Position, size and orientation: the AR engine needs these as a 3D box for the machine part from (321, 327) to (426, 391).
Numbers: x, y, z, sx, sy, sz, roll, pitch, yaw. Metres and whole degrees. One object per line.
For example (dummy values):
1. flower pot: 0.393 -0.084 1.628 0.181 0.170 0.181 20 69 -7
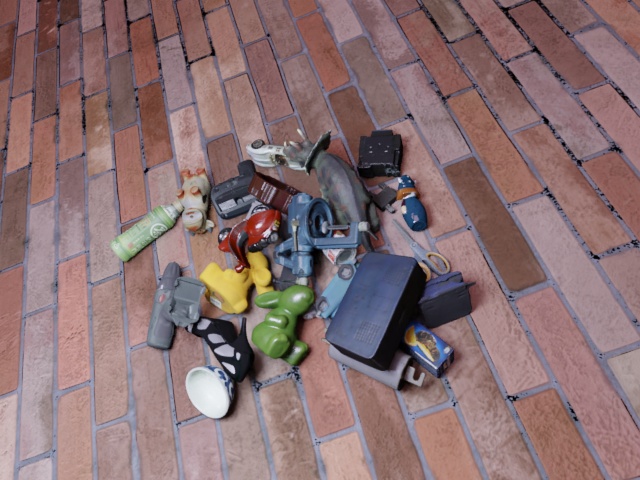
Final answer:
1. machine part: 0.107 0.251 1.146 0.243 0.079 0.079 21 68 25

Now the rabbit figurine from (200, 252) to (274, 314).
1. rabbit figurine: -0.184 0.090 1.309 0.163 0.121 0.173 20 48 27

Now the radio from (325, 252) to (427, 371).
1. radio: 0.115 0.139 1.105 0.131 0.073 0.229 11 63 38

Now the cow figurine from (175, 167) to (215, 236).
1. cow figurine: -0.341 -0.097 1.472 0.086 0.127 0.195 -12 43 8

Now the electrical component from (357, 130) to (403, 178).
1. electrical component: 0.162 -0.233 1.435 0.115 0.058 0.134 0 60 14

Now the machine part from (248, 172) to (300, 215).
1. machine part: -0.102 -0.112 1.368 0.180 0.179 0.056 34 100 30

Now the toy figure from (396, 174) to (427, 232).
1. toy figure: 0.223 -0.094 1.330 0.058 0.064 0.154 -31 52 26

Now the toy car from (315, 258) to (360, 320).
1. toy car: 0.064 0.125 1.222 0.103 0.109 0.161 34 81 9

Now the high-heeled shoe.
1. high-heeled shoe: -0.239 0.251 1.235 0.249 0.086 0.145 -12 66 42

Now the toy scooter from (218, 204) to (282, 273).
1. toy scooter: -0.163 0.003 1.263 0.184 0.075 0.135 -28 49 19

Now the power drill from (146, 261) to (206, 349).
1. power drill: -0.352 0.142 1.291 0.207 0.086 0.232 -18 56 50

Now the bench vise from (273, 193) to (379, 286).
1. bench vise: 0.003 -0.002 1.229 0.241 0.128 0.223 -3 73 32

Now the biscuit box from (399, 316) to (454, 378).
1. biscuit box: 0.191 0.204 1.158 0.203 0.062 0.059 36 73 30

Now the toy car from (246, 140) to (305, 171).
1. toy car: -0.114 -0.235 1.504 0.202 0.073 0.056 8 62 20

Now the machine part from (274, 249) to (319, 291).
1. machine part: -0.059 0.068 1.328 0.084 0.039 0.139 19 65 19

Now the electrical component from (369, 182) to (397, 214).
1. electrical component: 0.170 -0.108 1.377 0.063 0.021 0.094 -38 56 -9

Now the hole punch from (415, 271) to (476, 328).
1. hole punch: 0.260 0.114 1.167 0.142 0.115 0.092 -19 48 4

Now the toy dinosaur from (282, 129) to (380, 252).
1. toy dinosaur: 0.053 -0.130 1.324 0.131 0.192 0.405 -34 55 -3

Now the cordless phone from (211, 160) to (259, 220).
1. cordless phone: -0.237 -0.155 1.502 0.147 0.088 0.184 -22 45 3

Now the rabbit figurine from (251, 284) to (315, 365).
1. rabbit figurine: -0.074 0.175 1.222 0.159 0.121 0.170 27 85 50
